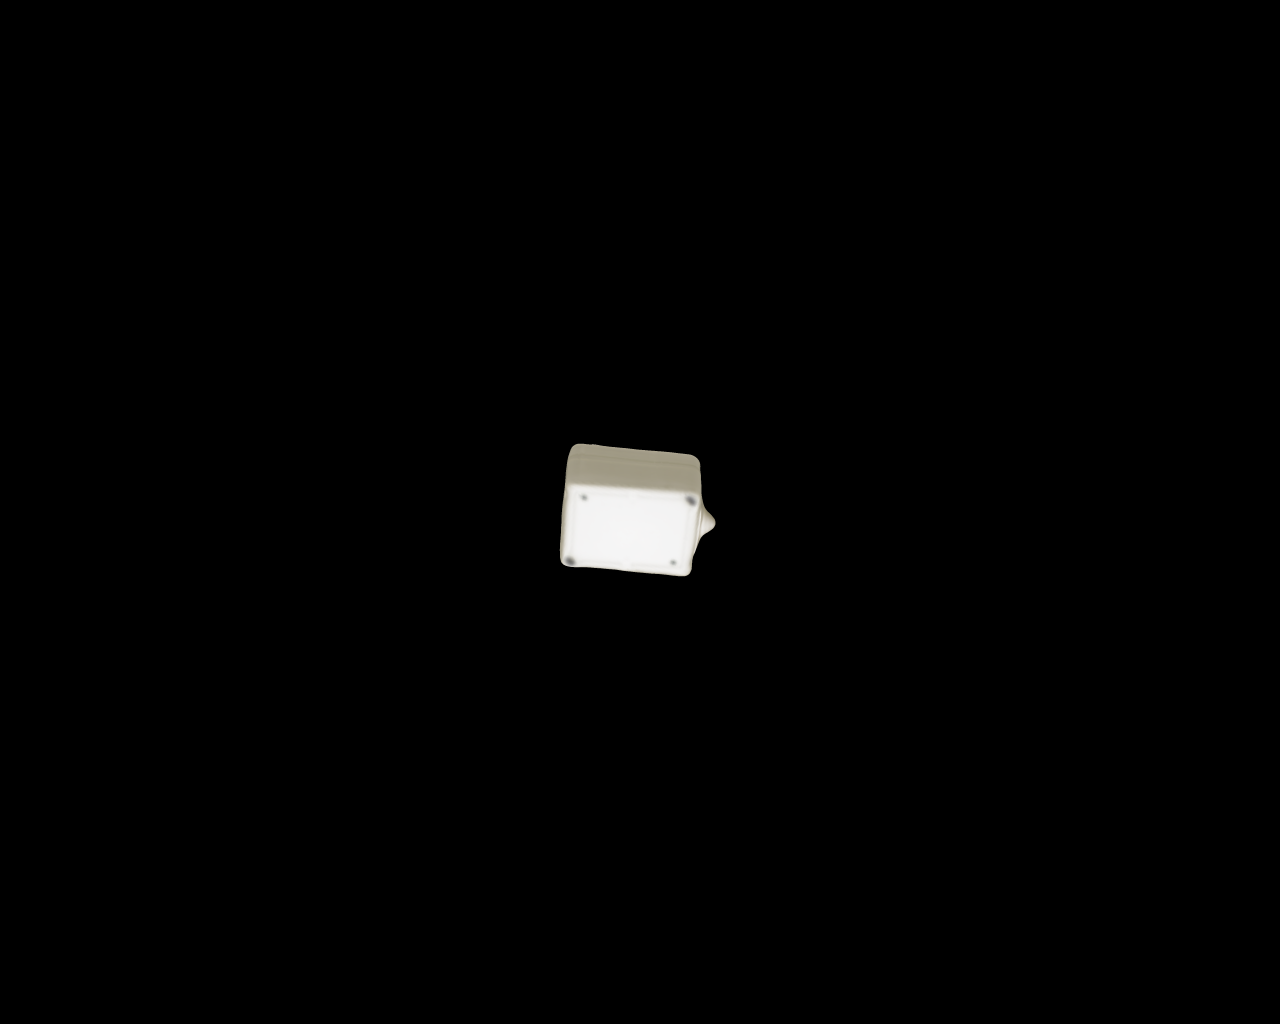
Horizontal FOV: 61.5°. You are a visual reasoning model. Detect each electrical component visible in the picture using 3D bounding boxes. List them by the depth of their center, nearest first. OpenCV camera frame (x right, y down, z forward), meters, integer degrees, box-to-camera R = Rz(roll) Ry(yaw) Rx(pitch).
[{"bbox_3d":[0.001,-0.003,0.650,0.096,0.061,0.061,5,31,-3],"label":"electrical component"}]
